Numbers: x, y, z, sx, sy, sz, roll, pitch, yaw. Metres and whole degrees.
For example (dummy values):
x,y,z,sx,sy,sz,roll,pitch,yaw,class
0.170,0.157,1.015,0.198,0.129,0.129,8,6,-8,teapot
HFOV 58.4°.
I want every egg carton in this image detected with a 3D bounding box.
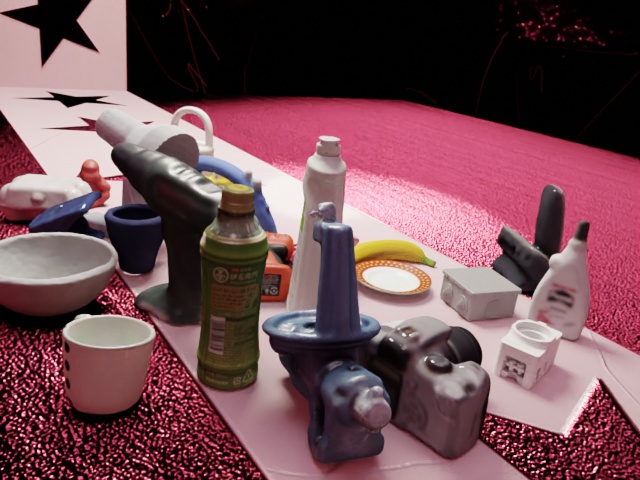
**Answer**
x,y,z,sx,sy,sz,roll,pitch,yaw,class
-0.491,-0.073,1.032,0.150,0.069,0.107,3,21,-9,egg carton

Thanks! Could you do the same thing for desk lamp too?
x,y,z,sx,sy,sz,roll,pitch,yaw,class
-0.310,-0.106,0.970,0.202,0.213,0.118,18,23,27,desk lamp

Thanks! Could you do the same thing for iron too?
x,y,z,sx,sy,sz,roll,pitch,yaw,class
-0.180,-0.086,1.061,0.257,0.141,0.119,15,22,21,iron

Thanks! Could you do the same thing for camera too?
x,y,z,sx,sy,sz,roll,pitch,yaw,class
0.131,0.137,0.622,0.137,0.101,0.142,-12,27,-41,camera

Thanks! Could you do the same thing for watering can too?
x,y,z,sx,sy,sz,roll,pitch,yaw,class
-0.274,-0.182,1.211,0.101,0.194,0.172,3,21,-9,watering can

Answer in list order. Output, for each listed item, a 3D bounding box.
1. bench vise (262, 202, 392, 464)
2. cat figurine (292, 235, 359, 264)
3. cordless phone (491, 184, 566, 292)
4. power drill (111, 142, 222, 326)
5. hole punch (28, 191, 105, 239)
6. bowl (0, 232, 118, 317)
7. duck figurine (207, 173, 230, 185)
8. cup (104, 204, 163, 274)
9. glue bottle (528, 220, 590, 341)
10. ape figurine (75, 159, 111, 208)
x,y,z,sx,sy,sz,roll,pitch,yaw,class
0.026,0.085,0.558,0.122,0.220,0.206,-10,26,-37,bench vise
0.008,0.003,0.916,0.067,0.118,0.127,-4,23,-27,cat figurine
0.368,-0.013,0.977,0.094,0.185,0.147,2,21,-12,cordless phone
-0.192,-0.006,0.747,0.228,0.208,0.076,18,24,29,power drill
-0.406,-0.031,0.916,0.101,0.091,0.108,4,21,-8,hole punch
-0.348,0.052,0.737,0.167,0.075,0.167,6,20,-2,bowl
-0.196,-0.109,1.195,0.105,0.086,0.077,1,21,-14,duck figurine
-0.268,-0.001,0.874,0.091,0.095,0.118,20,24,32,cup
0.351,0.053,0.811,0.078,0.173,0.037,15,22,22,glue bottle
-0.449,-0.112,1.115,0.078,0.092,0.076,1,21,-15,ape figurine
